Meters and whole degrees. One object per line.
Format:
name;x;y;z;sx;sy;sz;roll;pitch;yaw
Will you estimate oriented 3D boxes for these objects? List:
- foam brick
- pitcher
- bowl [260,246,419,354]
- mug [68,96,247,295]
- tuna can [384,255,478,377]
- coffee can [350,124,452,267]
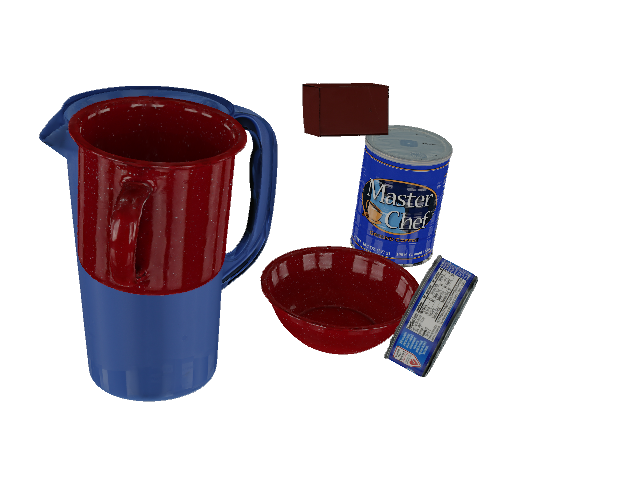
foam brick;0.026;-0.134;1.095;0.078;0.051;0.053;-3;13;-18
pitcher;-0.127;0.001;0.867;0.149;0.243;0.144;10;23;17
bowl;0.019;0.067;1.077;0.162;0.055;0.162;4;28;-2
mug;-0.090;-0.018;0.566;0.093;0.081;0.117;8;28;-1
tuna can;0.081;0.056;0.779;0.034;0.086;0.086;28;5;10
coffee can;0.095;-0.054;1.274;0.102;0.140;0.103;6;28;-3
